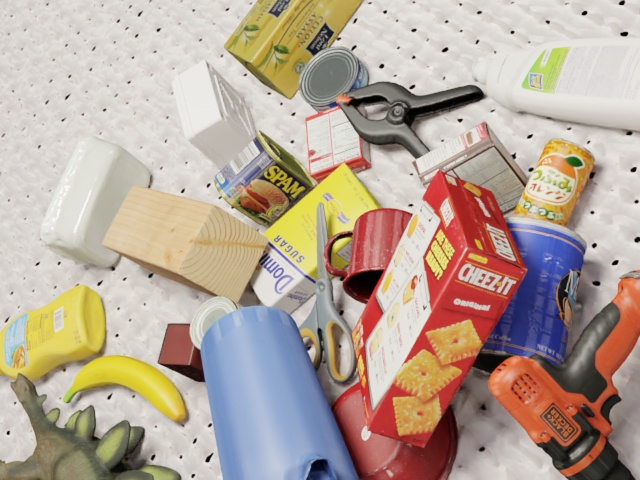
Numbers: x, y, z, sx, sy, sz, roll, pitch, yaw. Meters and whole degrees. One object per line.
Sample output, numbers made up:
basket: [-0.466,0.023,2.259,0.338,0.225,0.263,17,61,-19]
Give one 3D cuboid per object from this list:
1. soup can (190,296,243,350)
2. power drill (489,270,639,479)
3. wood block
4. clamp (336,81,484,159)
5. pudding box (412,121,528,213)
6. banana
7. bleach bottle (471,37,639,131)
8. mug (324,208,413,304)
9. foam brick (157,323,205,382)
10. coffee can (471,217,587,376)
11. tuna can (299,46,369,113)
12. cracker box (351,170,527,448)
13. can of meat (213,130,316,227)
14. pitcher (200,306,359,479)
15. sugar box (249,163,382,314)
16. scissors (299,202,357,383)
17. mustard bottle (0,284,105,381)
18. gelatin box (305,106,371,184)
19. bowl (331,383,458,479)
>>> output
soup can: [-0.093,0.112,1.216,0.069,0.102,0.068,-15,59,26]
power drill: [0.272,0.134,0.963,0.187,0.057,0.184,-44,93,-8]
wood block: [-0.168,0.002,1.295,0.206,0.090,0.090,14,74,53]
clamp: [0.104,-0.150,1.250,0.172,0.039,0.120,28,75,23]
pudding box: [0.164,-0.064,1.132,0.090,0.113,0.039,-30,50,17]
banana: [-0.237,0.179,1.321,0.198,0.037,0.069,2,83,35]
bleach bottle: [0.279,-0.178,1.149,0.251,0.068,0.102,15,75,40]
mug: [0.062,0.018,1.166,0.117,0.093,0.081,3,61,6]
foam brick: [-0.143,0.134,1.254,0.053,0.078,0.051,-3,66,34]
coffee can: [0.199,0.061,1.052,0.103,0.102,0.140,3,69,34]
tuna can: [0.018,-0.199,1.346,0.086,0.033,0.086,-15,59,26]
cracker box: [0.108,0.065,1.030,0.164,0.072,0.214,-97,30,-61]
can of meat: [-0.069,-0.072,1.295,0.084,0.102,0.057,-42,50,11]
pitcher: [-0.049,0.195,1.077,0.149,0.144,0.243,-32,48,13]
sugar box: [-0.008,0.002,1.254,0.176,0.048,0.093,-40,52,8]
scissors: [-0.009,0.067,1.205,0.096,0.016,0.202,-25,72,31]
mustard bottle: [-0.375,0.136,1.415,0.192,0.058,0.096,-24,55,21]
gelatin box: [0.022,-0.119,1.306,0.073,0.030,0.089,-18,59,24]
bowl: [0.058,0.205,1.102,0.162,0.055,0.162,-14,60,27]
